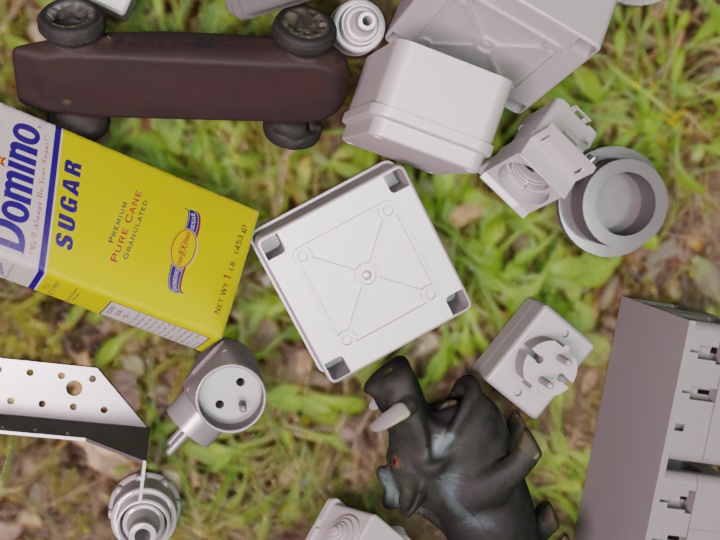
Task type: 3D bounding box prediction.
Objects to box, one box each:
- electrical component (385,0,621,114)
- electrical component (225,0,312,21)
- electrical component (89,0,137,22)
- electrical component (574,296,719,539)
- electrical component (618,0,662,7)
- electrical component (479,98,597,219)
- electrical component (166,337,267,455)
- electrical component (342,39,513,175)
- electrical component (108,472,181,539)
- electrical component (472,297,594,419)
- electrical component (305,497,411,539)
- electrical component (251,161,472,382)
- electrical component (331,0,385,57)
[{"bbox_3d":[0.087,-0.161,0.669,0.109,0.109,0.056,27,69,-11],"label":"electrical component"},{"bbox_3d":[-0.037,-0.210,0.616,0.109,0.056,0.108,-32,110,-45],"label":"electrical component"},{"bbox_3d":[-0.162,-0.188,0.644,0.066,0.077,0.047,24,92,-11],"label":"electrical component"},{"bbox_3d":[0.209,0.120,0.729,0.060,0.105,0.186,9,96,-10],"label":"electrical component"},{"bbox_3d":[0.191,-0.217,0.712,0.080,0.051,0.080,-1,97,-9],"label":"electrical component"},{"bbox_3d":[0.120,-0.075,0.707,0.042,0.081,0.063,42,61,-13],"label":"electrical component"},{"bbox_3d":[-0.097,0.086,0.689,0.043,0.077,0.079,43,89,-12],"label":"electrical component"},{"bbox_3d":[0.038,-0.098,0.670,0.078,0.113,0.057,19,91,-11],"label":"electrical component"},{"bbox_3d":[-0.140,0.162,0.699,0.048,0.062,0.048,-1,97,-9],"label":"electrical component"},{"bbox_3d":[0.122,0.062,0.722,0.047,0.077,0.065,39,90,-12],"label":"electrical component"},{"bbox_3d":[0.000,0.212,0.708,0.099,0.048,0.099,45,63,-31],"label":"electrical component"},{"bbox_3d":[0.000,0.000,0.705,0.109,0.056,0.108,-28,101,-5],"label":"electrical component"},{"bbox_3d":[-0.001,-0.155,0.683,0.035,0.061,0.035,-1,97,-9],"label":"electrical component"}]
